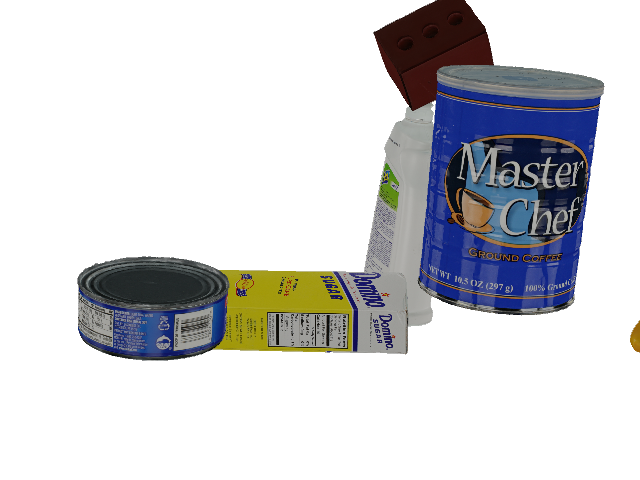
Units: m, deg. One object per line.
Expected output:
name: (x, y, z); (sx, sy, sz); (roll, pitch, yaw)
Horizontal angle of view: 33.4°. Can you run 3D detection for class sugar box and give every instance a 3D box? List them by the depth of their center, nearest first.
sugar box: (-0.015, 0.057, 0.893); (0.176, 0.048, 0.093); (-2, 18, 3)

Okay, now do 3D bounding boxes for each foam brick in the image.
foam brick: (0.092, -0.151, 0.854); (0.078, 0.053, 0.051); (-27, -35, 0)

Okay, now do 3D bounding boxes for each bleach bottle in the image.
bleach bottle: (0.102, -0.034, 1.232); (0.068, 0.251, 0.103); (-2, 22, -23)

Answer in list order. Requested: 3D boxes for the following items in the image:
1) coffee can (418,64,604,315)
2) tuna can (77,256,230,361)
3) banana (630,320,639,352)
coffee can: (0.119, -0.035, 0.680); (0.103, 0.140, 0.103); (3, 16, -1)
tuna can: (-0.095, 0.038, 0.611); (0.086, 0.034, 0.086); (4, 16, -1)
banana: (0.309, 0.045, 0.739); (0.198, 0.037, 0.069); (-3, 34, 2)
